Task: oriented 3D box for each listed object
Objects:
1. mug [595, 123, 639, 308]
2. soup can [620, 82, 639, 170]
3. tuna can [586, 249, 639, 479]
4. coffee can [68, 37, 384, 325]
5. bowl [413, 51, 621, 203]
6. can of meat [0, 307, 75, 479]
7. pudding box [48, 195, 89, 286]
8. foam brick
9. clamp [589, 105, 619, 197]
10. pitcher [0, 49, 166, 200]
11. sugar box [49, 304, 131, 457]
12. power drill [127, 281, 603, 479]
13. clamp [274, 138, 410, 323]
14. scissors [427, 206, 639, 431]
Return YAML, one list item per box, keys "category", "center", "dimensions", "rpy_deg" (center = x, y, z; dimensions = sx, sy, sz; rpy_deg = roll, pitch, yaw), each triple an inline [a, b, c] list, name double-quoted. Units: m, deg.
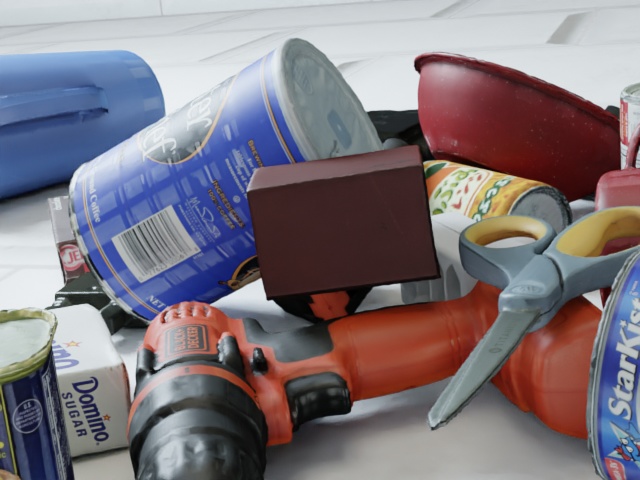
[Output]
- category: "mug"
  center: [0.174, -0.007, 0.500]
  dimensions: [0.082, 0.117, 0.093]
  rpy_deg: [-4, 5, 22]
- category: "soup can"
  center: [0.203, -0.035, 0.598]
  dimensions: [0.068, 0.102, 0.068]
  rpy_deg: [-5, 17, 1]
- category: "tuna can"
  center: [0.125, 0.047, 0.379]
  dimensions: [0.034, 0.086, 0.086]
  rpy_deg: [9, 22, 32]
- category: "coffee can"
  center: [-0.046, -0.028, 0.564]
  dimensions: [0.140, 0.103, 0.102]
  rpy_deg: [-27, 8, 22]
- category: "bowl"
  center: [0.125, -0.064, 0.697]
  dimensions: [0.162, 0.055, 0.162]
  rpy_deg: [24, -1, 0]
- category: "can of meat"
  center: [-0.136, 0.076, 0.367]
  dimensions: [0.102, 0.084, 0.057]
  rpy_deg: [-7, 17, -6]
- category: "pudding box"
  center: [-0.133, -0.006, 0.717]
  dimensions: [0.090, 0.039, 0.114]
  rpy_deg: [-10, 17, -14]
- category: "foam brick"
  center: [0.011, -0.008, 0.471]
  dimensions: [0.078, 0.051, 0.053]
  rpy_deg: [-8, 14, 6]
- category: "clamp"
  center: [0.210, -0.069, 0.819]
  dimensions: [0.164, 0.036, 0.210]
  rpy_deg: [-12, 20, -19]
- category: "pitcher"
  center: [-0.251, -0.104, 0.931]
  dimensions: [0.242, 0.145, 0.149]
  rpy_deg: [-18, 49, -45]
- category: "sugar box"
  center: [-0.176, 0.072, 0.462]
  dimensions: [0.176, 0.048, 0.093]
  rpy_deg: [-12, 18, -18]
- category: "power drill"
  center: [0.018, 0.059, 0.422]
  dimensions: [0.187, 0.057, 0.184]
  rpy_deg: [-7, 17, -6]
- category: "clamp"
  center: [-0.004, 0.001, 0.628]
  dimensions: [0.120, 0.039, 0.171]
  rpy_deg: [-27, 20, 22]
- category: "scissors"
  center: [0.065, 0.020, 0.406]
  dimensions: [0.096, 0.016, 0.201]
  rpy_deg: [7, 22, 42]
